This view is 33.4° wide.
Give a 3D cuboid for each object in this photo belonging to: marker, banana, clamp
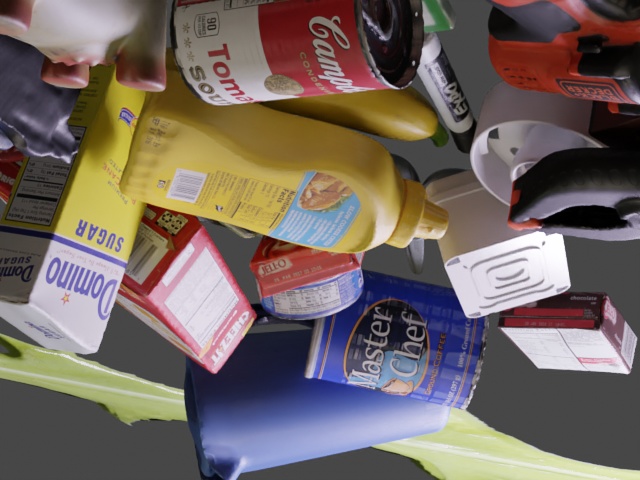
[{"bbox_3d":[0.072,-0.083,0.610,0.020,0.020,0.121,2,157,24],"label":"marker"},{"bbox_3d":[-0.014,-0.086,0.626,0.197,0.037,0.070,14,157,-3],"label":"banana"},{"bbox_3d":[0.177,-0.022,0.537,0.120,0.039,0.172,31,158,-30],"label":"clamp"}]

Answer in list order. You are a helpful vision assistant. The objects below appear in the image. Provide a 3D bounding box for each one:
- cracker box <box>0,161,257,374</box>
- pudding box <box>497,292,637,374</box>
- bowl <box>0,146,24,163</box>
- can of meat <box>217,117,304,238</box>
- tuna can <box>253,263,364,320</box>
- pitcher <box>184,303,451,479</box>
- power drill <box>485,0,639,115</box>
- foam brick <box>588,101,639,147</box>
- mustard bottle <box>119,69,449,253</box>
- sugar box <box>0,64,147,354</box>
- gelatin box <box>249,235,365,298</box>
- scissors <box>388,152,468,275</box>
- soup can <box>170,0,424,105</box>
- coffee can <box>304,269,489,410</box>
[{"bbox_3d":[-0.144,0.007,0.813,0.164,0.072,0.213,33,167,18],"label":"cracker box"},{"bbox_3d":[0.214,0.079,0.920,0.090,0.039,0.113,0,154,31],"label":"pudding box"},{"bbox_3d":[-0.241,-0.109,0.669,0.162,0.055,0.162,11,159,4],"label":"bowl"},{"bbox_3d":[-0.037,-0.046,0.718,0.084,0.057,0.102,-7,152,36],"label":"can of meat"},{"bbox_3d":[-0.009,0.029,0.847,0.086,0.086,0.034,2,117,25],"label":"tuna can"},{"bbox_3d":[-0.008,0.135,1.011,0.242,0.149,0.145,-7,-175,-11],"label":"pitcher"},{"bbox_3d":[0.101,-0.109,0.421,0.187,0.057,0.185,33,169,-36],"label":"power drill"},{"bbox_3d":[0.184,-0.066,0.546,0.078,0.051,0.053,25,156,-30],"label":"foam brick"},{"bbox_3d":[-0.015,-0.035,0.622,0.191,0.058,0.096,17,147,-12],"label":"mustard bottle"},{"bbox_3d":[-0.145,-0.027,0.655,0.048,0.176,0.093,5,158,18],"label":"sugar box"},{"bbox_3d":[-0.005,0.001,0.755,0.073,0.089,0.030,-16,109,16],"label":"gelatin box"},{"bbox_3d":[0.086,-0.012,0.788,0.096,0.016,0.201,2,157,24],"label":"scissors"},{"bbox_3d":[-0.011,-0.101,0.502,0.102,0.068,0.068,-2,155,29],"label":"soup can"},{"bbox_3d":[0.065,0.082,0.919,0.140,0.103,0.103,12,159,0],"label":"coffee can"}]
